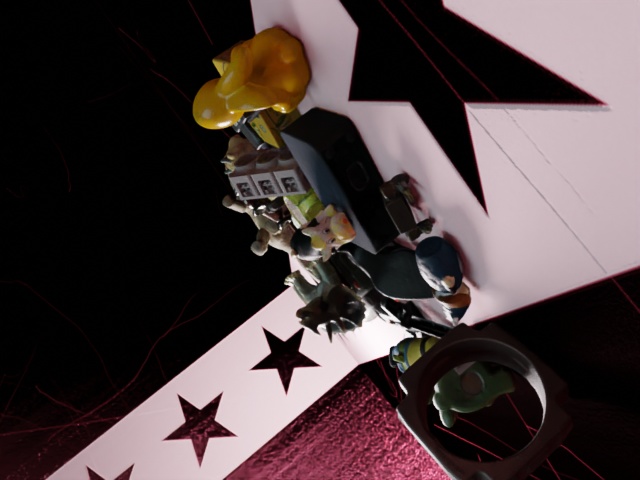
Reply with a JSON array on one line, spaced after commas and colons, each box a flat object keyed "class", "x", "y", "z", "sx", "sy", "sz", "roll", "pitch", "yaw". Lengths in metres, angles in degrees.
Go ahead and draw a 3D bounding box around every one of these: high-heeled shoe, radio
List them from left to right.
[{"class": "radio", "x": 0.040, "y": -0.090, "z": 0.849, "sx": 0.229, "sy": 0.073, "sz": 0.131, "roll": 56, "pitch": 168, "yaw": -29}, {"class": "high-heeled shoe", "x": 0.138, "y": 0.041, "z": 0.933, "sx": 0.249, "sy": 0.086, "sz": 0.145, "roll": 23, "pitch": -165, "yaw": 30}]

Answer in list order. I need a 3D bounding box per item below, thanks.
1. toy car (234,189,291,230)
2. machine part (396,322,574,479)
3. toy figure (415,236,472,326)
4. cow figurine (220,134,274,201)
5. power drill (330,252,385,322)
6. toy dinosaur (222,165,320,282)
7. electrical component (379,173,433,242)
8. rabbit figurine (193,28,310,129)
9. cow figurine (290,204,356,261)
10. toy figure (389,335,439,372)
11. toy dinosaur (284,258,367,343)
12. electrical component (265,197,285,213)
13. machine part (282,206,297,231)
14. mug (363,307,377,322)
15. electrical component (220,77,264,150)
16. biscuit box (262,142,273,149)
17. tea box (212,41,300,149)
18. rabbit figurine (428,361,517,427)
[{"class": "toy car", "x": -0.133, "y": -0.084, "z": 1.307, "sx": 0.089, "sy": 0.053, "sz": 0.202, "roll": 44, "pitch": -173, "yaw": 26}, {"class": "machine part", "x": 0.229, "y": 0.234, "z": 0.759, "sx": 0.202, "sy": 0.201, "sz": 0.087, "roll": 44, "pitch": 169, "yaw": 38}, {"class": "toy figure", "x": 0.183, "y": 0.062, "z": 0.769, "sx": 0.058, "sy": 0.064, "sz": 0.154, "roll": -11, "pitch": 130, "yaw": 29}, {"class": "cow figurine", "x": -0.136, "y": -0.164, "z": 1.215, "sx": 0.195, "sy": 0.127, "sz": 0.085, "roll": 47, "pitch": 166, "yaw": 13}, {"class": "power drill", "x": 0.101, "y": 0.077, "z": 1.168, "sx": 0.232, "sy": 0.086, "sz": 0.207, "roll": 53, "pitch": 178, "yaw": 10}, {"class": "toy dinosaur", "x": -0.122, "y": -0.037, "z": 1.497, "sx": 0.471, "sy": 0.105, "sz": 0.198, "roll": 56, "pitch": -156, "yaw": 2}, {"class": "electrical component", "x": 0.119, "y": -0.044, "z": 0.745, "sx": 0.102, "sy": 0.045, "sz": 0.078, "roll": 58, "pitch": -163, "yaw": -18}, {"class": "rabbit figurine", "x": -0.100, "y": -0.213, "z": 0.762, "sx": 0.121, "sy": 0.173, "sz": 0.162, "roll": 60, "pitch": 172, "yaw": -19}, {"class": "cow figurine", "x": -0.003, "y": -0.004, "z": 0.853, "sx": 0.068, "sy": 0.098, "sz": 0.167, "roll": 57, "pitch": 170, "yaw": -3}, {"class": "toy figure", "x": 0.207, "y": 0.234, "z": 1.092, "sx": 0.089, "sy": 0.082, "sz": 0.180, "roll": 49, "pitch": 154, "yaw": -18}, {"class": "toy dinosaur", "x": 0.016, "y": 0.134, "z": 1.268, "sx": 0.192, "sy": 0.131, "sz": 0.405, "roll": 54, "pitch": 180, "yaw": 4}, {"class": "electrical component", "x": -0.085, "y": -0.079, "z": 1.112, "sx": 0.021, "sy": 0.063, "sz": 0.094, "roll": 54, "pitch": 171, "yaw": -9}, {"class": "machine part", "x": -0.044, "y": -0.060, "z": 1.368, "sx": 0.179, "sy": 0.056, "sz": 0.179, "roll": 49, "pitch": 168, "yaw": 14}, {"class": "mug", "x": 0.115, "y": 0.140, "z": 1.317, "sx": 0.109, "sy": 0.081, "sz": 0.107, "roll": 63, "pitch": 164, "yaw": 13}, {"class": "electrical component", "x": -0.120, "y": -0.207, "z": 0.861, "sx": 0.119, "sy": 0.048, "sz": 0.075, "roll": 47, "pitch": 161, "yaw": -5}, {"class": "biscuit box", "x": -0.050, "y": -0.143, "z": 1.092, "sx": 0.202, "sy": 0.059, "sz": 0.063, "roll": 57, "pitch": 169, "yaw": -30}, {"class": "tea box", "x": -0.104, "y": -0.252, "z": 0.932, "sx": 0.098, "sy": 0.068, "sz": 0.169, "roll": 36, "pitch": 160, "yaw": 56}, {"class": "rabbit figurine", "x": 0.249, "y": 0.246, "z": 0.930, "sx": 0.121, "sy": 0.159, "sz": 0.170, "roll": 39, "pitch": -178, "yaw": 14}]
